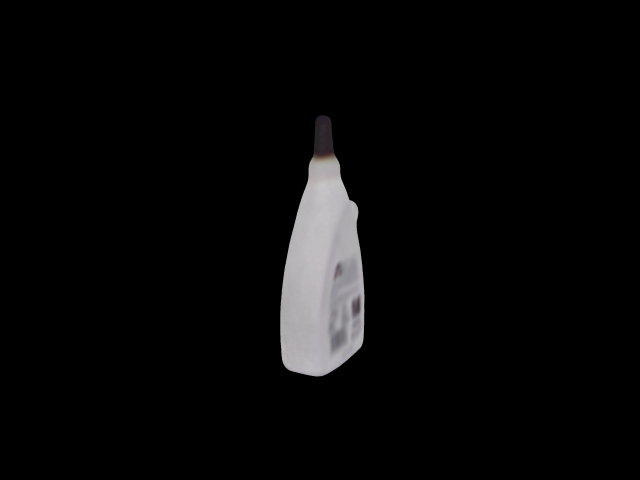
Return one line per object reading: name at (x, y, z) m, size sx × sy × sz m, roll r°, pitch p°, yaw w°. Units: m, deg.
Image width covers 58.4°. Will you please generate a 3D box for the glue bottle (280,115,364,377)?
glue bottle at (0.004, 0.001, 0.400) m, size 0.037 × 0.173 × 0.078 m, roll 5°, pitch 11°, yaw 28°
